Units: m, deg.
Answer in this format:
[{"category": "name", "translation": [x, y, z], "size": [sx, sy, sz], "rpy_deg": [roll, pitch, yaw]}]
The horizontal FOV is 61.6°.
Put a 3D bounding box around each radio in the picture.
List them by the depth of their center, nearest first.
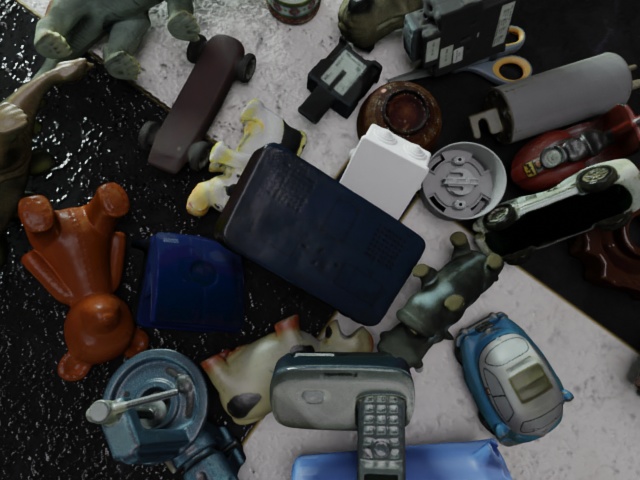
[{"category": "radio", "translation": [-0.001, -0.002, 0.638], "size": [0.229, 0.073, 0.131], "rpy_deg": [31, 83, -15]}]

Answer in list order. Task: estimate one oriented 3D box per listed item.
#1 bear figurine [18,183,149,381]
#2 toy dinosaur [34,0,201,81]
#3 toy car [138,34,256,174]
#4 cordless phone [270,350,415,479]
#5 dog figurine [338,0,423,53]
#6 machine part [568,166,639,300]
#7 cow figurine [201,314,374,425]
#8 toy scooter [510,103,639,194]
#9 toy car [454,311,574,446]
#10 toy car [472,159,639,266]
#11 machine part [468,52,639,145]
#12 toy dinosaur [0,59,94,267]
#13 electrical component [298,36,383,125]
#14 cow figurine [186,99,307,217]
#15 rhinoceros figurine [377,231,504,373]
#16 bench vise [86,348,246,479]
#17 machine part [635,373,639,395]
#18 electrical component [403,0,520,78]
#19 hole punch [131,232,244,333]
[{"category": "bear figurine", "translation": [-0.267, 0.052, 0.621], "size": [0.120, 0.132, 0.196], "rpy_deg": [-12, 76, -33]}, {"category": "toy dinosaur", "translation": [-0.233, -0.313, 0.670], "size": [0.405, 0.131, 0.192], "rpy_deg": [-16, 51, 15]}, {"category": "toy car", "translation": [-0.156, -0.175, 0.692], "size": [0.089, 0.053, 0.202], "rpy_deg": [21, 78, 4]}, {"category": "cordless phone", "translation": [0.023, 0.207, 0.551], "size": [0.147, 0.088, 0.184], "rpy_deg": [0, 85, 2]}, {"category": "dog figurine", "translation": [0.117, -0.331, 0.672], "size": [0.190, 0.172, 0.121], "rpy_deg": [-35, 75, -14]}, {"category": "machine part", "translation": [0.415, -0.008, 0.699], "size": [0.179, 0.056, 0.179], "rpy_deg": [0, 82, -2]}, {"category": "cow figurine", "translation": [-0.026, 0.155, 0.640], "size": [0.195, 0.085, 0.127], "rpy_deg": [-25, 87, -3]}, {"category": "toy scooter", "translation": [0.336, -0.117, 0.669], "size": [0.184, 0.135, 0.075], "rpy_deg": [-21, 86, -4]}, {"category": "toy car", "translation": [0.238, 0.168, 0.644], "size": [0.109, 0.103, 0.161], "rpy_deg": [-24, 87, -7]}, {"category": "toy car", "translation": [0.287, -0.031, 0.658], "size": [0.202, 0.056, 0.073], "rpy_deg": [-24, 115, 25]}, {"category": "machine part", "translation": [0.310, -0.186, 0.705], "size": [0.243, 0.079, 0.079], "rpy_deg": [-17, 84, -4]}, {"category": "toy dinosaur", "translation": [-0.403, -0.015, 0.585], "size": [0.105, 0.198, 0.471], "rpy_deg": [38, 82, 1]}, {"category": "electrical component", "translation": [0.020, -0.197, 0.706], "size": [0.075, 0.048, 0.119], "rpy_deg": [35, 83, 3]}, {"category": "cow figurine", "translation": [-0.092, -0.086, 0.679], "size": [0.098, 0.068, 0.167], "rpy_deg": [34, 84, -7]}, {"category": "rhinoceros figurine", "translation": [0.143, 0.076, 0.652], "size": [0.073, 0.112, 0.190], "rpy_deg": [38, 67, 25]}, {"category": "bench vise", "translation": [-0.162, 0.205, 0.560], "size": [0.129, 0.240, 0.224], "rpy_deg": [-24, 69, -2]}, {"category": "machine part", "translation": [0.492, 0.189, 0.603], "size": [0.201, 0.201, 0.087], "rpy_deg": [35, 80, 2]}, {"category": "electrical component", "translation": [0.174, -0.273, 0.678], "size": [0.134, 0.114, 0.058], "rpy_deg": [-20, 65, -3]}, {"category": "hole punch", "translation": [-0.147, 0.052, 0.624], "size": [0.142, 0.092, 0.115], "rpy_deg": [11, 83, -29]}]
